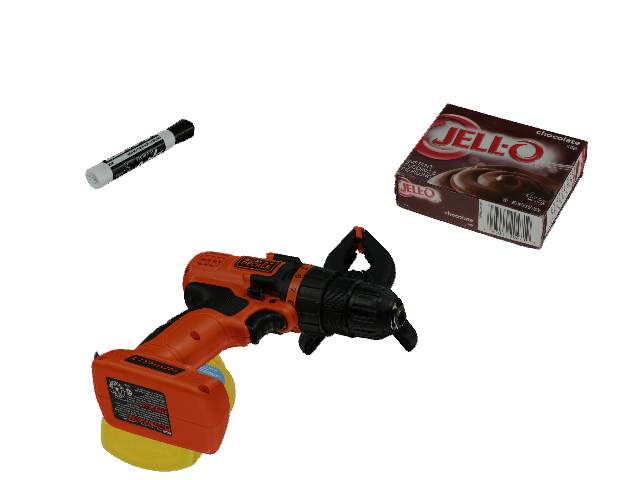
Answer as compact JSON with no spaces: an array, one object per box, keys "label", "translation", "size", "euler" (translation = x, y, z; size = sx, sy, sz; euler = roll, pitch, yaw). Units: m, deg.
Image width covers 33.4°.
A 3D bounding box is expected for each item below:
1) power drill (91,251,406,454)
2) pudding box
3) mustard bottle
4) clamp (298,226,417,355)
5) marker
[{"label":"power drill","translation":[-0.054,0.072,0.756],"size":[0.185,0.057,0.187],"euler":[8,29,29]},{"label":"pudding box","translation":[0.122,-0.048,0.764],"size":[0.114,0.039,0.090],"euler":[20,50,21]},{"label":"mustard bottle","translation":[-0.138,0.159,1.070],"size":[0.096,0.058,0.191],"euler":[7,20,13]},{"label":"clamp","translation":[0.050,0.056,1.132],"size":[0.120,0.171,0.039],"euler":[8,-40,8]},{"label":"marker","translation":[-0.156,-0.078,0.943],"size":[0.020,0.020,0.120],"euler":[0,27,43]}]
